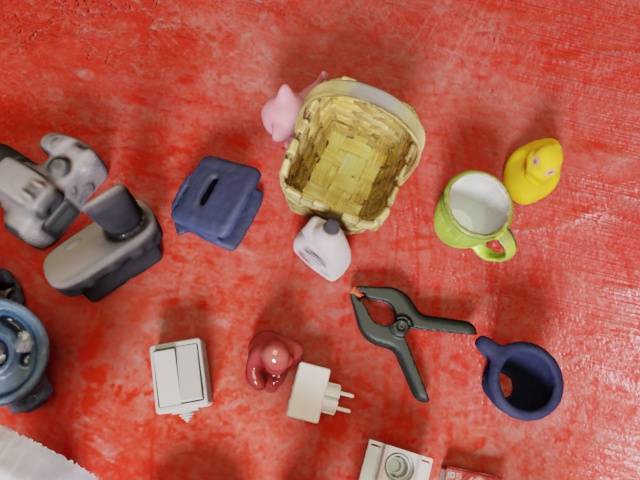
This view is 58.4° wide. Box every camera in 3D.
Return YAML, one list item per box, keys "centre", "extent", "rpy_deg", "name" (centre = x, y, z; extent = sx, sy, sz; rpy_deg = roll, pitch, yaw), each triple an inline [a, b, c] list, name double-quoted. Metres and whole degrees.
- centre: [-0.369, -0.084, 0.724]
  extent: [0.137, 0.101, 0.143]
  rpy_deg: [32, 74, 4]
  name: "camera"

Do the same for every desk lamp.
- centre: [-0.305, 0.288, 0.566]
  extent: [0.118, 0.213, 0.203]
  rpy_deg: [25, 74, 2]
  name: "desk lamp"

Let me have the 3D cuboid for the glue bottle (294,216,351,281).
- centre: [0.006, 0.002, 0.698]
  extent: [0.078, 0.173, 0.037]
  rpy_deg: [35, 74, 5]
  name: "glue bottle"

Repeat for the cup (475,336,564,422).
- centre: [0.229, 0.168, 0.713]
  extent: [0.117, 0.095, 0.092]
  rpy_deg: [43, 75, 7]
  name: "cup"

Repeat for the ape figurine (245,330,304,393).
- centre: [-0.056, 0.144, 0.694]
  extent: [0.078, 0.092, 0.076]
  rpy_deg: [-16, 76, -9]
  name: "ape figurine"

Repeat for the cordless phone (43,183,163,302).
- centre: [-0.265, -0.005, 0.668]
  extent: [0.148, 0.185, 0.094]
  rpy_deg: [-39, 81, -14]
  name: "cordless phone"

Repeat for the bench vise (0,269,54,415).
- centre: [-0.384, 0.093, 0.611]
  extent: [0.207, 0.219, 0.121]
  rpy_deg: [44, 75, 7]
  name: "bench vise"

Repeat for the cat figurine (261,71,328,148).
- centre: [-0.032, -0.178, 0.774]
  extent: [0.067, 0.117, 0.128]
  rpy_deg: [43, 75, 7]
  name: "cat figurine"

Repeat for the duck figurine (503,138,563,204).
- centre: [0.310, -0.107, 0.803]
  extent: [0.077, 0.086, 0.105]
  rpy_deg: [37, 74, 5]
  name: "duck figurine"

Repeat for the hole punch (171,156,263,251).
- centre: [-0.135, -0.051, 0.742]
  extent: [0.101, 0.091, 0.109]
  rpy_deg: [24, 74, 2]
  name: "hole punch"
